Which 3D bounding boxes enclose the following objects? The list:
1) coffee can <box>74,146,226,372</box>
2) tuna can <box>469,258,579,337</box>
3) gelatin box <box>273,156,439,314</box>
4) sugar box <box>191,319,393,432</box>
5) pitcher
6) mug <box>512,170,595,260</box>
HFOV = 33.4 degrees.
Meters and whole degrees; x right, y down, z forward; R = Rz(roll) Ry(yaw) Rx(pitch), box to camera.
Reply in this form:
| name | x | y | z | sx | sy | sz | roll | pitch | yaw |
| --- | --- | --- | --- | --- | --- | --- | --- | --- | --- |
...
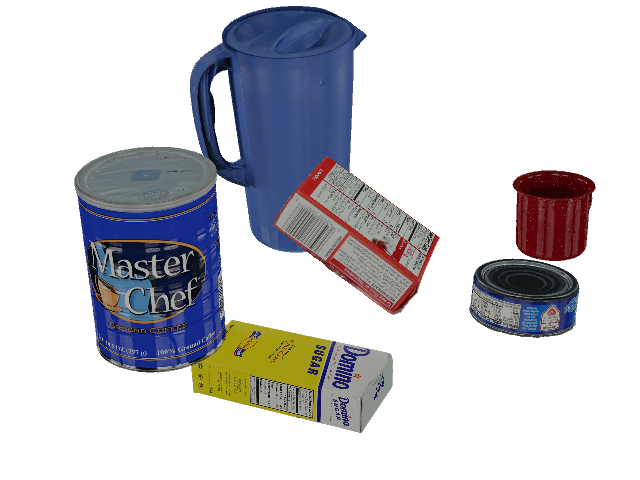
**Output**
| name | x | y | z | sx | sy | sz | roll | pitch | yaw |
| --- | --- | --- | --- | --- | --- | --- | --- | --- | --- |
| coffee can | -0.125 | 0.013 | 0.805 | 0.103 | 0.140 | 0.103 | -1 | 28 | 0 |
| tuna can | 0.165 | 0.045 | 0.864 | 0.086 | 0.034 | 0.086 | 2 | 21 | -1 |
| gelatin box | 0.023 | -0.004 | 0.628 | 0.089 | 0.030 | 0.073 | 37 | 25 | -1 |
| sugar box | -0.026 | 0.127 | 1.029 | 0.176 | 0.048 | 0.093 | 7 | 24 | 20 |
| pitcher | -0.038 | -0.110 | 1.113 | 0.149 | 0.243 | 0.144 | 9 | 35 | 16 |
| mug | 0.278 | -0.032 | 1.250 | 0.117 | 0.081 | 0.093 | -24 | 31 | -39 |
